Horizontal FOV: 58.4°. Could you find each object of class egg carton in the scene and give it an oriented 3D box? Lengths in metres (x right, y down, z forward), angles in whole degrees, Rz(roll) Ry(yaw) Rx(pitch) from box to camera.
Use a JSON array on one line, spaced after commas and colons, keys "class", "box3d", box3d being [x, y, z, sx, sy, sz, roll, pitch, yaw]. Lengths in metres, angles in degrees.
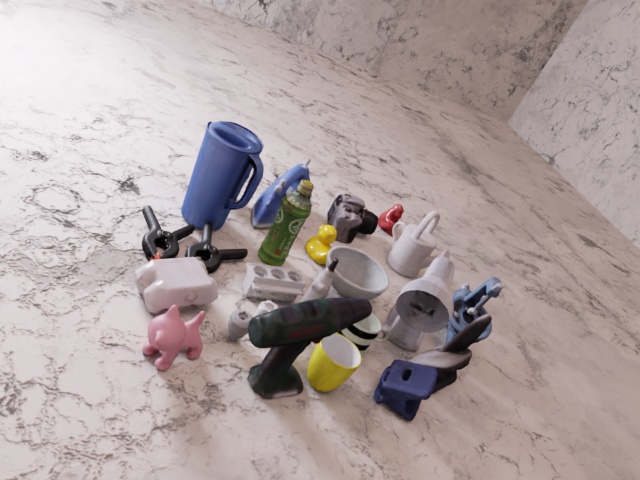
[{"class": "egg carton", "box3d": [-0.274, 0.088, 1.101, 0.151, 0.069, 0.107, -4, 43, -44]}]

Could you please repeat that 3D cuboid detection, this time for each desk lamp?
[{"class": "desk lamp", "box3d": [0.227, 0.147, 1.293, 0.118, 0.213, 0.203, 32, 30, 5]}]

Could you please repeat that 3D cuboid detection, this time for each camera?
[{"class": "camera", "box3d": [0.100, -0.062, 1.621, 0.137, 0.100, 0.143, 19, 31, -16]}]

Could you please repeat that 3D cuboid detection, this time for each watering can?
[{"class": "watering can", "box3d": [0.278, 0.005, 1.575, 0.173, 0.194, 0.101, 31, 30, 4]}]

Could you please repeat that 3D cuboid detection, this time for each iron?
[{"class": "iron", "box3d": [-0.094, -0.129, 1.517, 0.118, 0.141, 0.259, 32, 30, 5]}]

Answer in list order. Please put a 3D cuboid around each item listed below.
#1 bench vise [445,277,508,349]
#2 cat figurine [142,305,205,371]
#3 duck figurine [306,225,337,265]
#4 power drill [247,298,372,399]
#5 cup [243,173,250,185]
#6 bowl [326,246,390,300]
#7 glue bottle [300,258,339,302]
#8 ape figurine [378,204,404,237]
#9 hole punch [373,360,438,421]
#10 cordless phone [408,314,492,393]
[{"class": "bench vise", "box3d": [0.361, 0.152, 1.394, 0.122, 0.219, 0.207, 17, 32, -20]}, {"class": "cat figurine", "box3d": [-0.245, 0.157, 0.970, 0.067, 0.117, 0.128, 42, 32, 22]}, {"class": "duck figurine", "box3d": [0.013, 0.005, 1.458, 0.078, 0.086, 0.104, 13, 33, -26]}, {"class": "power drill", "box3d": [-0.035, 0.184, 1.016, 0.230, 0.208, 0.075, 2, 39, -39]}, {"class": "cup", "box3d": [-0.247, -0.149, 1.464, 0.118, 0.095, 0.091, -2, 42, -42]}, {"class": "bowl", "box3d": [0.080, 0.094, 1.390, 0.168, 0.074, 0.167, 21, 30, -13]}, {"class": "glue bottle", "box3d": [-0.003, 0.105, 1.202, 0.037, 0.173, 0.078, 35, 30, 12]}, {"class": "ape figurine", "box3d": [0.223, -0.069, 1.747, 0.076, 0.092, 0.078, 43, 32, 23]}, {"class": "hole punch", "box3d": [0.173, 0.289, 1.151, 0.101, 0.091, 0.109, 33, 30, 7]}, {"class": "cordless phone", "box3d": [0.287, 0.231, 1.244, 0.094, 0.185, 0.148, 44, 33, 24]}]
